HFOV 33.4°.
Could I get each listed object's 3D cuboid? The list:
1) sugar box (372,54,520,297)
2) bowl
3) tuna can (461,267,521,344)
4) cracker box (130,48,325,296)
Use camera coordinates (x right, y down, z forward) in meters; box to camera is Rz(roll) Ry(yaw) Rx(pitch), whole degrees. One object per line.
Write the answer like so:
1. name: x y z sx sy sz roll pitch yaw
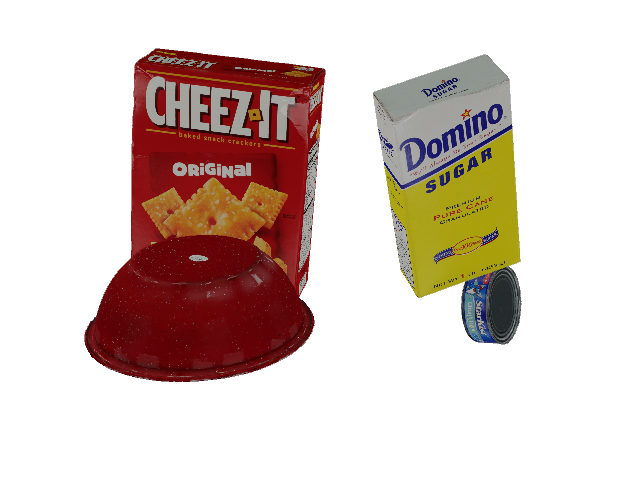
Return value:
1. sugar box: 0.099 -0.044 0.807 0.093 0.176 0.048 -20 43 -8
2. bowl: -0.085 0.037 0.744 0.162 0.055 0.162 -2 21 0
3. tuna can: 0.186 0.070 1.163 0.034 0.086 0.086 0 0 34
4. cracker box: -0.088 -0.057 0.985 0.164 0.214 0.072 8 23 7
